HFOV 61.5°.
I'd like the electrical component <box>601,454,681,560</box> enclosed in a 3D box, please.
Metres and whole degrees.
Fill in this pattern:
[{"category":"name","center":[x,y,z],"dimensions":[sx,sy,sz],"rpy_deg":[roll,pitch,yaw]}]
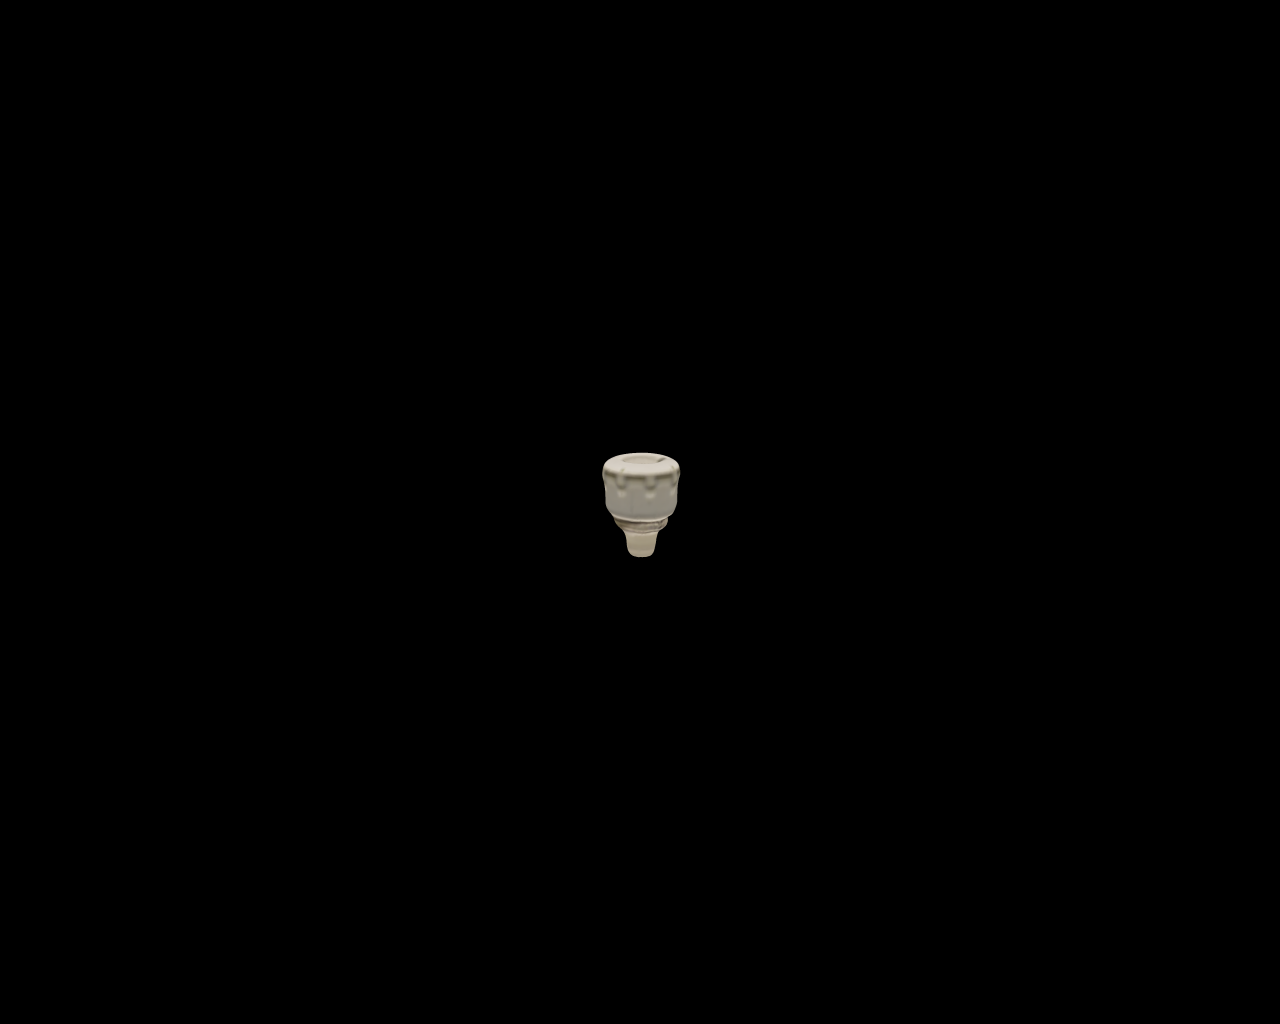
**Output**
[{"category":"electrical component","center":[0.001,-0.003,0.650],"dimensions":[0.048,0.062,0.048],"rpy_deg":[0,15,0]}]
